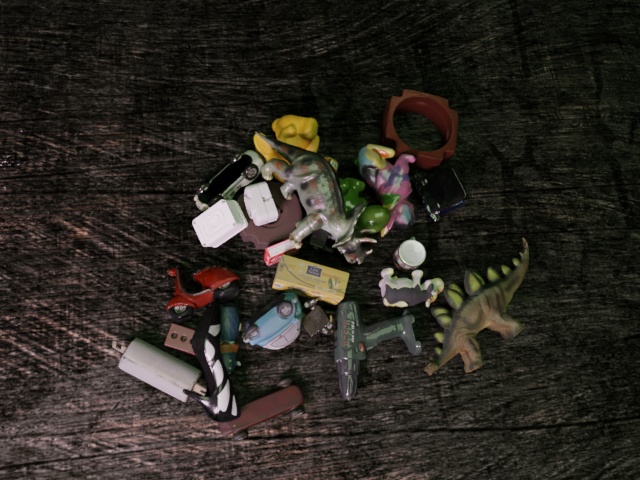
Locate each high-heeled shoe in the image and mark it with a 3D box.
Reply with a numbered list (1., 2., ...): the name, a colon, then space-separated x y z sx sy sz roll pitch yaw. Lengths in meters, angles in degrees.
1. high-heeled shoe: -0.213 0.266 1.182 0.145 0.086 0.249 29 55 -26

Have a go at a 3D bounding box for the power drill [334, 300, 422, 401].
1. power drill: 0.133 0.254 1.293 0.207 0.086 0.232 -8 71 -4

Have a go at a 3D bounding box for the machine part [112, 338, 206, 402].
1. machine part: -0.354 0.288 1.193 0.243 0.079 0.079 26 70 0

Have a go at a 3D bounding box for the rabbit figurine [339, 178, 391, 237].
1. rabbit figurine: 0.088 -0.064 1.339 0.170 0.121 0.159 29 102 28

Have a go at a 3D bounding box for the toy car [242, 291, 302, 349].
1. toy car: -0.099 0.200 1.255 0.161 0.109 0.103 -40 100 -10

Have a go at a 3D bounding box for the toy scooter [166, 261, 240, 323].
1. toy scooter: -0.287 0.103 1.267 0.184 0.075 0.135 -25 63 -20

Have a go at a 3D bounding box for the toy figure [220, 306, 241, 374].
1. toy figure: -0.214 0.231 1.247 0.064 0.057 0.154 0 77 -2

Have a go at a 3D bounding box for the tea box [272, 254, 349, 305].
1. tea box: -0.024 0.098 1.300 0.170 0.098 0.068 16 71 -6

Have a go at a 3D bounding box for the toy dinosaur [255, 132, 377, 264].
1. toy dinosaur: -0.011 -0.119 1.263 0.192 0.131 0.404 -26 86 16

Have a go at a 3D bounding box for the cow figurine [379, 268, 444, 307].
1. cow figurine: 0.233 0.127 1.332 0.167 0.068 0.098 5 44 -8

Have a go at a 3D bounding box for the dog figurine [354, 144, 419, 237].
1. dog figurine: 0.170 -0.123 1.403 0.192 0.108 0.219 15 73 -6

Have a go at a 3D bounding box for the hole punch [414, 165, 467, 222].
1. hole punch: 0.326 -0.127 1.450 0.116 0.092 0.142 -25 79 13

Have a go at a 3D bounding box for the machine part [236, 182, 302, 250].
1. machine part: -0.129 -0.063 1.357 0.179 0.056 0.179 3 73 -10

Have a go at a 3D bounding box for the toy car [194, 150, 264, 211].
1. toy car: -0.229 -0.145 1.350 0.202 0.056 0.074 -43 62 -6

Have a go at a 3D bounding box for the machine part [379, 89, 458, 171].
1. machine part: 0.272 -0.301 1.487 0.201 0.087 0.201 11 70 -5

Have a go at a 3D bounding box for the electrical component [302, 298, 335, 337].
1. electrical component: -0.008 0.187 1.284 0.078 0.045 0.102 -33 66 6

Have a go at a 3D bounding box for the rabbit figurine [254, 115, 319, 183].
1. rabbit figurine: -0.092 -0.234 1.386 0.162 0.122 0.173 16 74 0

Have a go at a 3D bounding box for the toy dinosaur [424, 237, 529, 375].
1. toy dinosaur: 0.411 0.171 1.350 0.471 0.105 0.198 -35 78 -23

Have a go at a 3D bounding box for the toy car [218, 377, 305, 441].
1. toy car: -0.131 0.382 1.213 0.202 0.053 0.089 -19 71 -19

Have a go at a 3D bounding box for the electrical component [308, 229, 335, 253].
1. electrical component: -0.003 -0.004 1.377 0.094 0.021 0.063 22 70 -3
